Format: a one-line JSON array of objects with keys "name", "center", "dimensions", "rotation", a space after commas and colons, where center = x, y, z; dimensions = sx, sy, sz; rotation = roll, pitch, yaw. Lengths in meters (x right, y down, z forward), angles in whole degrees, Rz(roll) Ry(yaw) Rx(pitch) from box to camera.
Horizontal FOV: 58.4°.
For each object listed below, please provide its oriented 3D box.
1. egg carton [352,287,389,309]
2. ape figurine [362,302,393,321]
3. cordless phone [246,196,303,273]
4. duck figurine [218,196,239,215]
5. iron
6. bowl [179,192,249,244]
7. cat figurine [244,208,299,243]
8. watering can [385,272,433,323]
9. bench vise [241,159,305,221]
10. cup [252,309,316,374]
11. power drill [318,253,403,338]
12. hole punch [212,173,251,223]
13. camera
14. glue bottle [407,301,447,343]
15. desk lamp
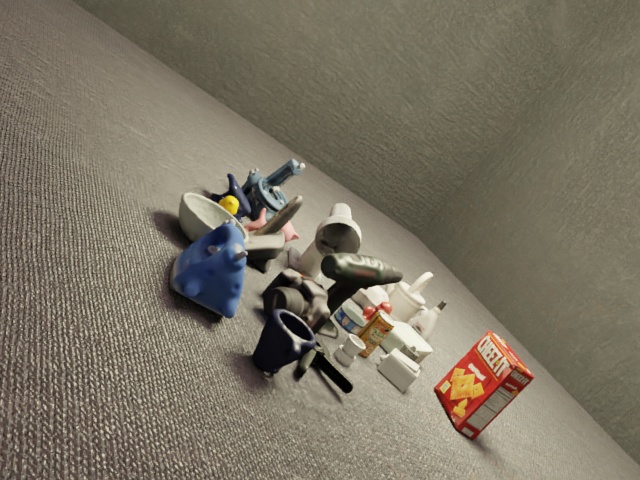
[{"name": "egg carton", "center": [0.134, 0.154, 1.691], "dimensions": [0.150, 0.069, 0.107], "rotation": [44, 13, 21]}, {"name": "ape figurine", "center": [0.157, 0.202, 1.531], "dimensions": [0.076, 0.092, 0.077], "rotation": [35, 13, -19]}, {"name": "cordless phone", "center": [-0.108, -0.028, 1.364], "dimensions": [0.094, 0.185, 0.147], "rotation": [35, 13, -16]}, {"name": "duck figurine", "center": [-0.231, -0.066, 1.377], "dimensions": [0.078, 0.086, 0.104], "rotation": [36, 13, -16]}, {"name": "iron", "center": [-0.186, 0.027, 1.042], "dimensions": [0.119, 0.141, 0.257], "rotation": [33, 13, -25]}, {"name": "bowl", "center": [-0.239, -0.023, 1.224], "dimensions": [0.168, 0.074, 0.167], "rotation": [37, 12, -9]}, {"name": "cat figurine", "center": [-0.121, -0.028, 1.486], "dimensions": [0.127, 0.117, 0.067], "rotation": [43, 13, 20]}, {"name": "watering can", "center": [0.263, 0.166, 1.728], "dimensions": [0.173, 0.194, 0.101], "rotation": [39, 12, 2]}, {"name": "bench vise", "center": [-0.148, -0.168, 1.669], "dimensions": [0.207, 0.219, 0.122], "rotation": [44, 13, 24]}, {"name": "cup", "center": [-0.065, 0.182, 0.945], "dimensions": [0.092, 0.095, 0.117], "rotation": [35, 13, -19]}, {"name": "power drill", "center": [0.062, 0.117, 1.286], "dimensions": [0.231, 0.208, 0.075], "rotation": [26, 18, -47]}, {"name": "hole punch", "center": [-0.228, -0.115, 1.551], "dimensions": [0.101, 0.091, 0.108], "rotation": [32, 14, -29]}, {"name": "camera", "center": [-0.058, 0.118, 1.185], "dimensions": [0.142, 0.100, 0.137], "rotation": [46, 14, 30]}, {"name": "glue bottle", "center": [0.297, 0.237, 1.623], "dimensions": [0.078, 0.173, 0.037], "rotation": [45, 13, 25]}, {"name": "desk lamp", "center": [0.014, 0.005, 1.533], "dimensions": [0.118, 0.213, 0.203], "rotation": [35, 13, -17]}]
